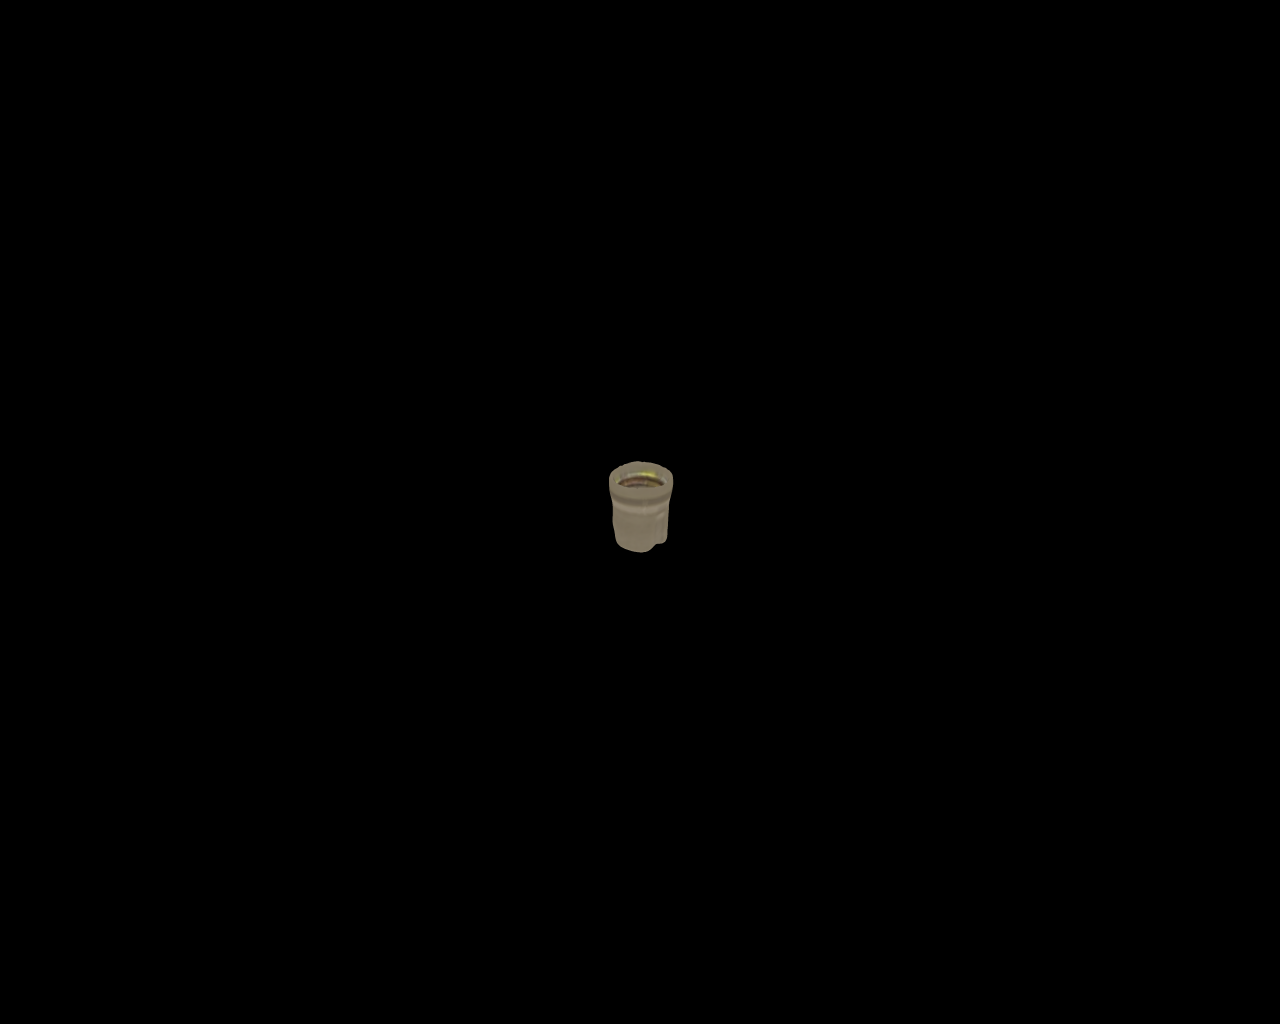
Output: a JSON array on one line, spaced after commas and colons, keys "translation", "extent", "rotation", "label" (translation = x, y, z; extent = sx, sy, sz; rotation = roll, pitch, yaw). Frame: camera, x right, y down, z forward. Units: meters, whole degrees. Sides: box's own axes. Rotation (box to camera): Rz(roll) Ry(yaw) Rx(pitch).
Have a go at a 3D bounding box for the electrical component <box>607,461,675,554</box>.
[{"translation": [0.001, -0.003, 0.650], "extent": [0.040, 0.046, 0.040], "rotation": [0, 26, 0], "label": "electrical component"}]
